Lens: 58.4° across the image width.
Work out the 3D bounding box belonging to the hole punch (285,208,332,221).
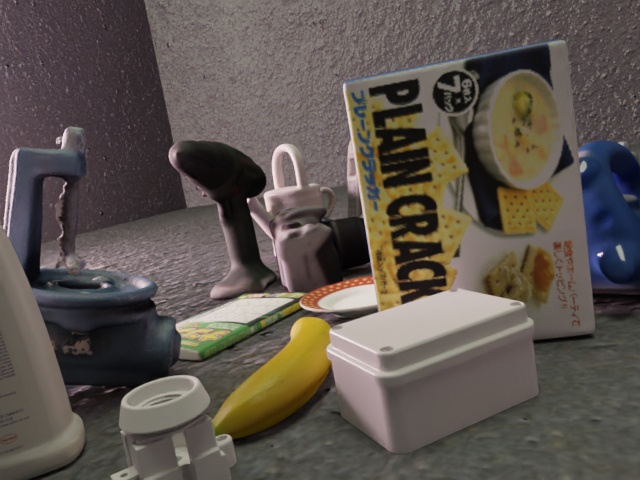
[{"bbox_3d":[-0.007,-0.009,0.893,0.101,0.091,0.109,-7,9,20],"label":"hole punch"}]

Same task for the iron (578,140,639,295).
[{"bbox_3d":[0.280,-0.034,0.553,0.118,0.141,0.259,-2,11,42],"label":"iron"}]

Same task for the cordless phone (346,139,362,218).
[{"bbox_3d":[0.084,-0.087,0.989,0.094,0.185,0.147,-13,9,-22],"label":"cordless phone"}]

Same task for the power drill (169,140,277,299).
[{"bbox_3d":[-0.122,-0.032,0.777,0.075,0.208,0.230,-8,9,13],"label":"power drill"}]

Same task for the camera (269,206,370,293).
[{"bbox_3d":[0.007,0.003,0.763,0.137,0.101,0.143,-11,8,-8],"label":"camera"}]

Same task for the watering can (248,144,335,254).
[{"bbox_3d":[-0.052,-0.070,1.001,0.100,0.194,0.173,-3,11,38],"label":"watering can"}]

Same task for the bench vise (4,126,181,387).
[{"bbox_3d":[-0.230,0.029,0.450,0.208,0.220,0.121,-14,10,-28],"label":"bench vise"}]
